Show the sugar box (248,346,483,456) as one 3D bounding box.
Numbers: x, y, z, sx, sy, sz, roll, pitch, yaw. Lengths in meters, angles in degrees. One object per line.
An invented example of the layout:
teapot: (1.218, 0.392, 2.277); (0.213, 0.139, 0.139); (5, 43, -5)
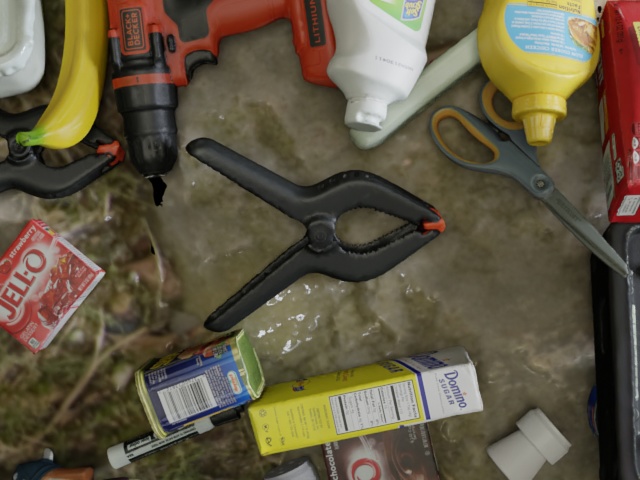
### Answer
sugar box: (0.036, 0.126, 0.850); (0.176, 0.093, 0.048); (-15, 92, 3)

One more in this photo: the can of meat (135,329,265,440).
can of meat: (-0.093, 0.112, 0.853); (0.084, 0.102, 0.057); (-21, 92, 2)

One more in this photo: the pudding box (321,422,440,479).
pudding box: (0.055, 0.204, 0.879); (0.090, 0.039, 0.113); (-13, 92, 4)

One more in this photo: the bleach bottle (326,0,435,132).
bleach bottle: (0.043, -0.210, 0.817); (0.102, 0.068, 0.251); (11, 82, -23)

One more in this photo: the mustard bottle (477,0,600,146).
mustard bottle: (0.168, -0.166, 0.819); (0.096, 0.058, 0.191); (6, 78, -20)

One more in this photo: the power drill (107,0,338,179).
power drill: (-0.077, -0.149, 0.861); (0.187, 0.057, 0.184); (-7, 94, 3)

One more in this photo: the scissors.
scissors: (0.179, -0.061, 0.838); (0.202, 0.016, 0.096); (34, 83, 23)

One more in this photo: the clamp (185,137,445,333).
clamp: (-0.006, 0.001, 0.868); (0.210, 0.036, 0.164); (2, 110, -4)

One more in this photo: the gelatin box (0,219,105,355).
gelatin box: (-0.237, 0.039, 0.893); (0.073, 0.030, 0.089); (39, 94, 1)

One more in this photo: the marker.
marker: (-0.120, 0.162, 0.898); (0.121, 0.020, 0.020); (-23, 91, 4)

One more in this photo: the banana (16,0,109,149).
banana: (-0.195, -0.150, 0.857); (0.037, 0.069, 0.198); (2, 68, 11)

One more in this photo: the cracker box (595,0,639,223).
cracker box: (0.323, -0.099, 0.804); (0.214, 0.072, 0.164); (0, 66, 4)

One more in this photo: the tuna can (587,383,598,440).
tuna can: (0.262, 0.141, 0.867); (0.086, 0.033, 0.086); (0, 93, 3)

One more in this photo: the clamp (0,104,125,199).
clamp: (-0.251, -0.064, 0.883); (0.171, 0.039, 0.120); (9, 89, 5)
